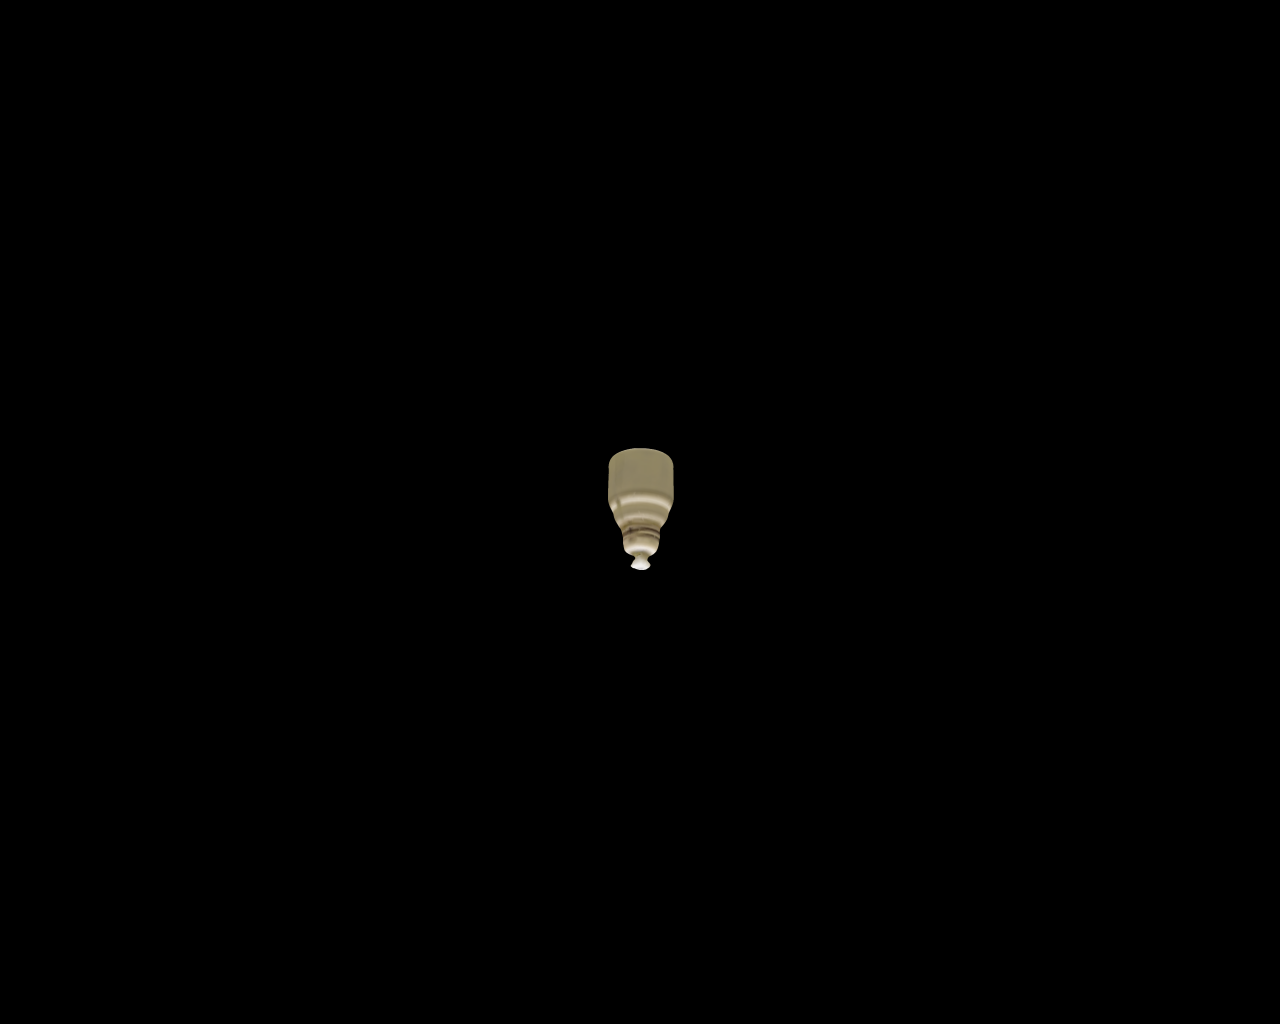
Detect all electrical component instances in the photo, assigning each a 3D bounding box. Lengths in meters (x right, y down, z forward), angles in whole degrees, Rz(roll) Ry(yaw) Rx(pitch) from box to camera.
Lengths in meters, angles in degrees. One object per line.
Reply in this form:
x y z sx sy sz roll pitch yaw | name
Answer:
0.001 -0.003 0.650 0.040 0.078 0.040 0 -22 0 | electrical component
